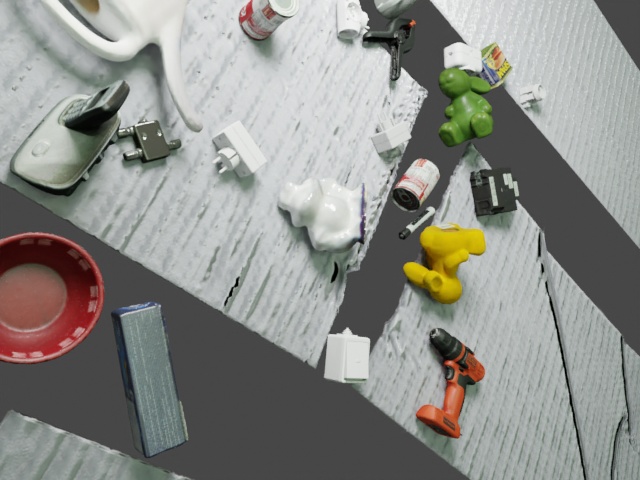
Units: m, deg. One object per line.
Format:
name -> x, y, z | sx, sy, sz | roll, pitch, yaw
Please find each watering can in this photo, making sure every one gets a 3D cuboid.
watering can -> -0.261, -0.340, 0.766 | 0.344, 0.103, 0.228 | 44, 60, -22

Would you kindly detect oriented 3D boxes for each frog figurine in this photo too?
frog figurine -> 0.003, -0.047, 0.937 | 0.159, 0.122, 0.138 | 6, 89, 0
